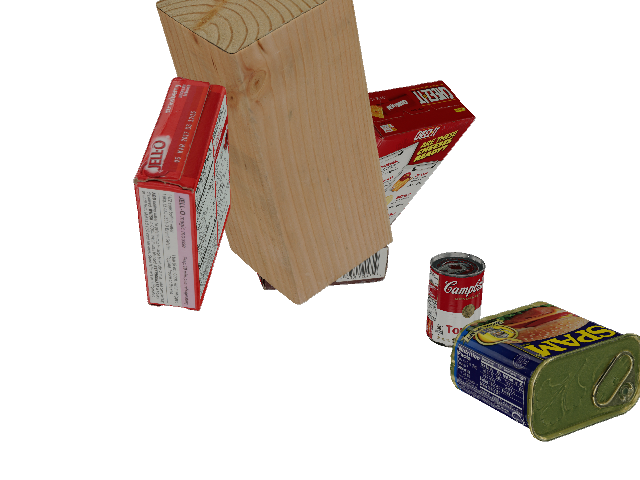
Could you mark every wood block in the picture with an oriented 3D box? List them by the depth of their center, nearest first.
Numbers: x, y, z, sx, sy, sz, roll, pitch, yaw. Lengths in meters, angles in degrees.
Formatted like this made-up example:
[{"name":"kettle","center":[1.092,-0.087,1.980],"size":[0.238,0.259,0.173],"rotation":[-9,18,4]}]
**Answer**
[{"name":"wood block","center":[-0.025,-0.071,0.702],"size":[0.090,0.206,0.090],"rotation":[-33,46,-21]}]

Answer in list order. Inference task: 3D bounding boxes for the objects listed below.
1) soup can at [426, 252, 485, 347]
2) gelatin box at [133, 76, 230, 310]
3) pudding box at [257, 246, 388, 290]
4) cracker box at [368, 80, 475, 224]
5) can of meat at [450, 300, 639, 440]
[{"name":"soup can","center":[0.168,0.074,1.336],"size":[0.068,0.102,0.068],"rotation":[1,23,-1]},{"name":"gelatin box","center":[-0.066,-0.022,0.518],"size":[0.030,0.073,0.089],"rotation":[8,-42,4]},{"name":"pudding box","center":[-0.006,0.005,0.949],"size":[0.113,0.039,0.090],"rotation":[-2,27,-14]},{"name":"cracker box","center":[0.050,-0.076,1.196],"size":[0.163,0.072,0.214],"rotation":[-18,-28,-45]},{"name":"can of meat","center":[0.150,0.083,0.712],"size":[0.101,0.057,0.084],"rotation":[-12,20,-30]}]
